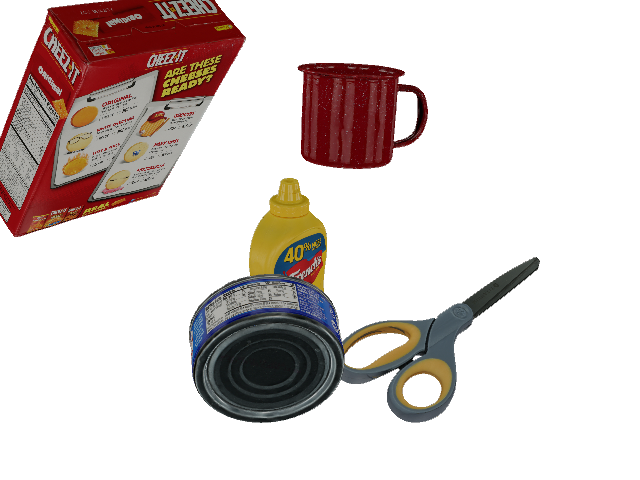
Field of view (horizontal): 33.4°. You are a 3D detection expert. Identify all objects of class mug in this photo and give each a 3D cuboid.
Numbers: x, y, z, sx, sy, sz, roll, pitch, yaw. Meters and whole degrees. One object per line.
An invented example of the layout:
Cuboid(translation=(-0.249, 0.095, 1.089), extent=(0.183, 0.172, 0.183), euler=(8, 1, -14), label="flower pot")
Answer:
Cuboid(translation=(0.037, -0.110, 0.936), extent=(0.117, 0.081, 0.093), euler=(0, 15, -11), label="mug")

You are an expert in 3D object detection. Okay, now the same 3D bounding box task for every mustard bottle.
Cuboid(translation=(-0.033, 0.027, 1.121), extent=(0.058, 0.192, 0.096), euler=(21, 30, 39), label="mustard bottle")

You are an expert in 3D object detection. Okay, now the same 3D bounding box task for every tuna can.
Cuboid(translation=(-0.030, 0.062, 0.594), extent=(0.086, 0.086, 0.034), euler=(0, 38, -10), label="tuna can")

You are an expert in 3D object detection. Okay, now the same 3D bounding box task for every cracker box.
Cuboid(translation=(-0.182, -0.110, 0.917), extent=(0.163, 0.072, 0.214), euler=(-21, -24, -44), label="cracker box")

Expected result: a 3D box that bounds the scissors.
Cuboid(translation=(0.106, 0.073, 0.784), extent=(0.201, 0.016, 0.096), euler=(-18, 50, -22), label="scissors")
